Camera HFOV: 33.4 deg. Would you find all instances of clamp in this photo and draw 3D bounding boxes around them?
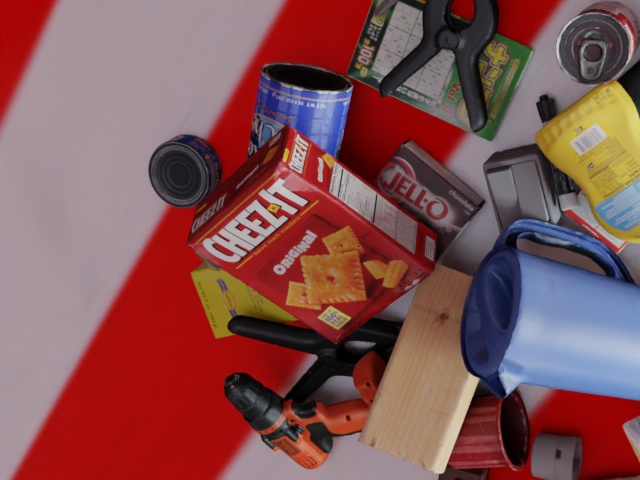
[{"bbox_3d":[0.127,-0.204,1.101,0.120,0.039,0.171,13,108,13],"label":"clamp"},{"bbox_3d":[0.011,0.141,1.277,0.210,0.036,0.164,-8,130,15],"label":"clamp"}]

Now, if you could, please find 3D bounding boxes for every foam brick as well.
[{"bbox_3d":[0.169,0.295,1.268,0.053,0.051,0.078,11,112,19],"label":"foam brick"}]

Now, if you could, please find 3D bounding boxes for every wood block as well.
[{"bbox_3d":[0.126,0.140,1.157,0.091,0.090,0.206,20,83,16],"label":"wood block"}]

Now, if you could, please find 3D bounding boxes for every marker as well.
[{"bbox_3d":[0.245,-0.091,1.102,0.020,0.020,0.121,-15,85,26],"label":"marker"}]

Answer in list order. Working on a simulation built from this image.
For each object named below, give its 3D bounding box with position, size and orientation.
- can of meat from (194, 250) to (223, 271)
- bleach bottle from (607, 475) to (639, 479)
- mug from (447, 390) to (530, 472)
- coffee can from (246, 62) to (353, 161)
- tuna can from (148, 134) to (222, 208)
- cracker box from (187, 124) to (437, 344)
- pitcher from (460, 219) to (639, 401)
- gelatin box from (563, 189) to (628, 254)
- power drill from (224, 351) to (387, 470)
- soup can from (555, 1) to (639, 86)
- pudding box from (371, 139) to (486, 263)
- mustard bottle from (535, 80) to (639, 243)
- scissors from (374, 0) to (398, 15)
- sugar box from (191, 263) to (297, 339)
[{"bbox_3d":[-0.089,-0.020,1.247,0.057,0.083,0.102,48,119,1],"label":"can of meat"},{"bbox_3d":[0.316,0.324,1.212,0.251,0.068,0.102,-17,105,24],"label":"bleach bottle"},{"bbox_3d":[0.184,0.206,1.217,0.082,0.093,0.117,-11,76,30],"label":"mug"},{"bbox_3d":[-0.026,-0.114,1.177,0.103,0.102,0.140,18,114,16],"label":"coffee can"},{"bbox_3d":[-0.163,-0.082,1.286,0.086,0.033,0.086,8,111,20],"label":"tuna can"},{"bbox_3d":[-0.007,0.001,1.133,0.213,0.072,0.164,35,128,-22],"label":"cracker box"},{"bbox_3d":[0.274,0.084,1.071,0.242,0.145,0.149,12,110,-14],"label":"pitcher"},{"bbox_3d":[0.308,-0.042,1.103,0.073,0.030,0.089,40,118,7],"label":"gelatin box"},{"bbox_3d":[0.002,0.194,1.266,0.188,0.057,0.184,-22,130,27],"label":"power drill"},{"bbox_3d":[0.269,-0.191,1.026,0.069,0.102,0.068,8,110,20],"label":"soup can"},{"bbox_3d":[0.112,-0.042,1.181,0.113,0.039,0.090,39,118,6],"label":"pudding box"},{"bbox_3d":[0.305,-0.056,1.048,0.096,0.058,0.191,-38,89,30],"label":"mustard bottle"},{"bbox_3d":[0.145,-0.291,1.088,0.096,0.016,0.202,35,115,6],"label":"scissors"},{"bbox_3d":[-0.060,0.055,1.284,0.176,0.048,0.093,-15,102,28],"label":"sugar box"}]
